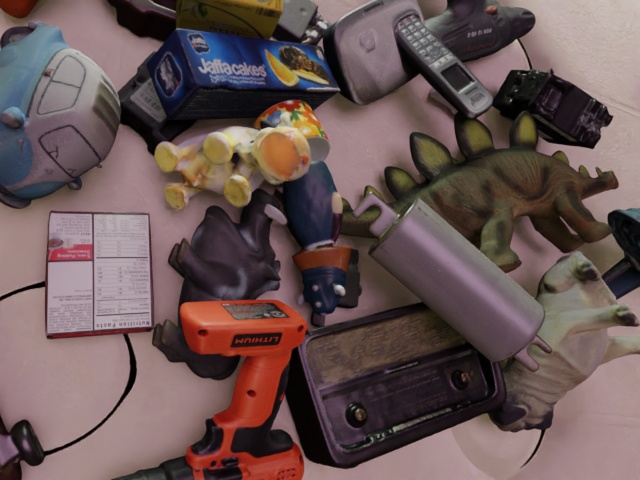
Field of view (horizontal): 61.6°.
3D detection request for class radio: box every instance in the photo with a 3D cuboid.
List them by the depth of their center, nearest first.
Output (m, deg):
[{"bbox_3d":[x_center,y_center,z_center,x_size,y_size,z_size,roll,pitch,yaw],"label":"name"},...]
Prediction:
[{"bbox_3d":[0.079,0.140,0.562,0.229,0.073,0.131,-10,78,-25],"label":"radio"}]

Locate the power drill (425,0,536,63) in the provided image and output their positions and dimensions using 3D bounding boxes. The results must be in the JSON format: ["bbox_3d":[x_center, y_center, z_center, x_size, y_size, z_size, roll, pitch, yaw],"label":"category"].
[{"bbox_3d":[0.205,-0.344,0.713,0.232,0.086,0.207,-32,132,-23],"label":"power drill"}]

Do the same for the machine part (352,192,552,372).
[{"bbox_3d":[0.135,0.039,0.537,0.243,0.079,0.079,42,63,1],"label":"machine part"}]

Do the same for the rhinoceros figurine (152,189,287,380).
[{"bbox_3d":[-0.090,0.036,0.517,0.112,0.073,0.190,21,69,-16],"label":"rhinoceros figurine"}]

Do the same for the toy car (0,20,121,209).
[{"bbox_3d":[-0.226,-0.106,0.464,0.103,0.109,0.161,6,63,9],"label":"toy car"}]

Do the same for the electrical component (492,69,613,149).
[{"bbox_3d":[0.301,-0.177,0.720,0.115,0.134,0.058,29,99,-17],"label":"electrical component"}]

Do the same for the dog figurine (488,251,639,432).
[{"bbox_3d":[0.261,0.116,0.632,0.121,0.190,0.172,48,19,-18],"label":"dog figurine"}]

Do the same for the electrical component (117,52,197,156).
[{"bbox_3d":[-0.154,-0.150,0.554,0.075,0.048,0.119,43,65,-9],"label":"electrical component"}]

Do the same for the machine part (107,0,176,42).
[{"bbox_3d":[-0.155,-0.292,0.588,0.179,0.056,0.179,6,74,-22],"label":"machine part"}]

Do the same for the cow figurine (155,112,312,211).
[{"bbox_3d":[-0.067,-0.077,0.506,0.098,0.168,0.068,-38,120,-52],"label":"cow figurine"}]

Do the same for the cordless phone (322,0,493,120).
[{"bbox_3d":[0.102,-0.191,0.631,0.146,0.088,0.184,-36,76,-28],"label":"cordless phone"}]

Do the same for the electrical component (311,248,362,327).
[{"bbox_3d":[0.016,0.051,0.588,0.063,0.021,0.094,13,71,-21],"label":"electrical component"}]

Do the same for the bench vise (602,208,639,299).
[{"bbox_3d":[0.422,0.032,0.710,0.240,0.223,0.129,-36,55,5],"label":"bench vise"}]

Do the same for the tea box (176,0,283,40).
[{"bbox_3d":[-0.091,-0.294,0.545,0.098,0.068,0.169,5,76,-20],"label":"tea box"}]

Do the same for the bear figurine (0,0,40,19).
[{"bbox_3d":[-0.289,-0.334,0.519,0.132,0.120,0.196,-29,56,12],"label":"bear figurine"}]

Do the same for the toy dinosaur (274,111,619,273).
[{"bbox_3d":[0.186,-0.048,0.651,0.471,0.105,0.198,-13,74,-21],"label":"toy dinosaur"}]

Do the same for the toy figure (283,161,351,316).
[{"bbox_3d":[-0.001,-0.002,0.546,0.058,0.064,0.154,-9,87,-31],"label":"toy figure"}]

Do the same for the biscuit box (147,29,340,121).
[{"bbox_3d":[-0.070,-0.165,0.550,0.202,0.063,0.059,-17,83,-49],"label":"biscuit box"}]

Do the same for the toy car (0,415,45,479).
[{"bbox_3d":[-0.293,0.114,0.418,0.089,0.053,0.202,-23,87,-24],"label":"toy car"}]

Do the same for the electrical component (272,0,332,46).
[{"bbox_3d":[-0.034,-0.265,0.639,0.102,0.045,0.078,36,66,-11],"label":"electrical component"}]
